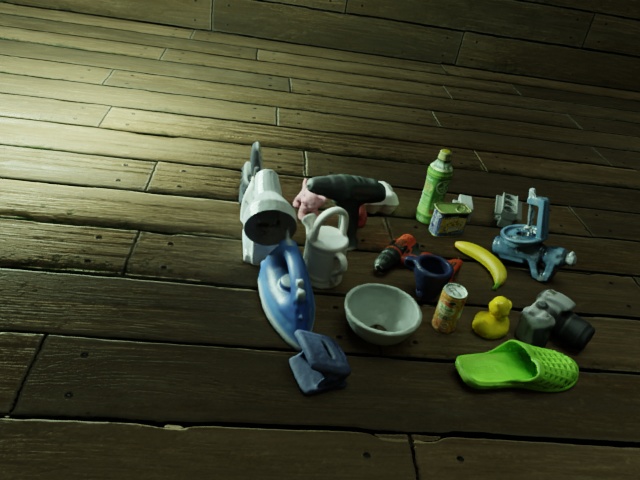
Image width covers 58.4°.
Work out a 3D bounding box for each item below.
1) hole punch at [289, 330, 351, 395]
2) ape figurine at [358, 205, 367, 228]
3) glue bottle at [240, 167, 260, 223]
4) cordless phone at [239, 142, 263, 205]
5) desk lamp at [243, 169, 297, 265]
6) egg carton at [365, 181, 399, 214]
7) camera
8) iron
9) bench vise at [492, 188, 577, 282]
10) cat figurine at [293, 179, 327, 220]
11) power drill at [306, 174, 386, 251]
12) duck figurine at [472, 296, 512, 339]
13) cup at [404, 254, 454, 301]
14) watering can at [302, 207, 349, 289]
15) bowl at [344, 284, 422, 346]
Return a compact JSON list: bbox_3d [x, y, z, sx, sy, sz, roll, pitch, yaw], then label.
[{"bbox_3d":[0.003,0.223,1.086,0.101,0.091,0.108,-6,37,-24],"label":"hole punch"},{"bbox_3d":[0.096,-0.082,1.572,0.076,0.092,0.078,14,33,6],"label":"ape figurine"},{"bbox_3d":[-0.167,-0.108,1.463,0.037,0.173,0.078,-17,42,-35],"label":"glue bottle"},{"bbox_3d":[-0.172,-0.197,1.584,0.094,0.185,0.147,2,34,-12],"label":"cordless phone"},{"bbox_3d":[-0.127,-0.043,1.339,0.118,0.213,0.203,2,34,-13],"label":"desk lamp"},{"bbox_3d":[0.150,-0.125,1.673,0.150,0.069,0.107,0,34,-16],"label":"egg carton"},{"bbox_3d":[0.535,0.186,1.284,0.143,0.101,0.136,-22,45,-40],"label":"camera"},{"bbox_3d":[-0.057,0.096,1.215,0.119,0.141,0.257,-1,35,-16],"label":"iron"},{"bbox_3d":[0.575,-0.018,1.494,0.207,0.220,0.122,20,34,15],"label":"bench vise"},{"bbox_3d":[-0.025,-0.119,1.570,0.067,0.118,0.127,-3,35,-19],"label":"cat figurine"},{"bbox_3d":[0.056,-0.072,1.440,0.230,0.208,0.075,-12,39,-30],"label":"power drill"},{"bbox_3d":[0.393,0.167,1.285,0.105,0.086,0.077,-18,42,-36],"label":"duck figurine"},{"bbox_3d":[0.247,0.091,1.351,0.117,0.095,0.092,21,34,15],"label":"cup"},{"bbox_3d":[0.010,0.005,1.323,0.172,0.194,0.101,29,37,26],"label":"watering can"},{"bbox_3d":[0.128,0.170,1.216,0.167,0.075,0.167,7,33,-5],"label":"bowl"}]
